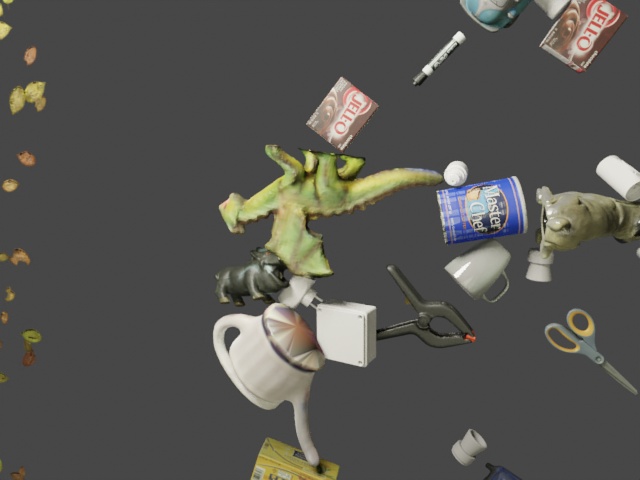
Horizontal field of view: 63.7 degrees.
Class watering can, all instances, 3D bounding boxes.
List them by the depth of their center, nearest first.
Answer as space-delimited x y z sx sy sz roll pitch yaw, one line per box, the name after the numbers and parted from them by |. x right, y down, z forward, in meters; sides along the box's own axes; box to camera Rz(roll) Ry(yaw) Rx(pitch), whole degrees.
-0.070 0.271 1.020 0.349 0.105 0.220 47 122 7 | watering can

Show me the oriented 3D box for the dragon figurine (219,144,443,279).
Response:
0.003 -0.048 0.957 0.411 0.122 0.242 12 94 11 | dragon figurine

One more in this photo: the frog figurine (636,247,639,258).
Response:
0.622 0.068 0.875 0.138 0.122 0.160 -13 87 -20 | frog figurine
